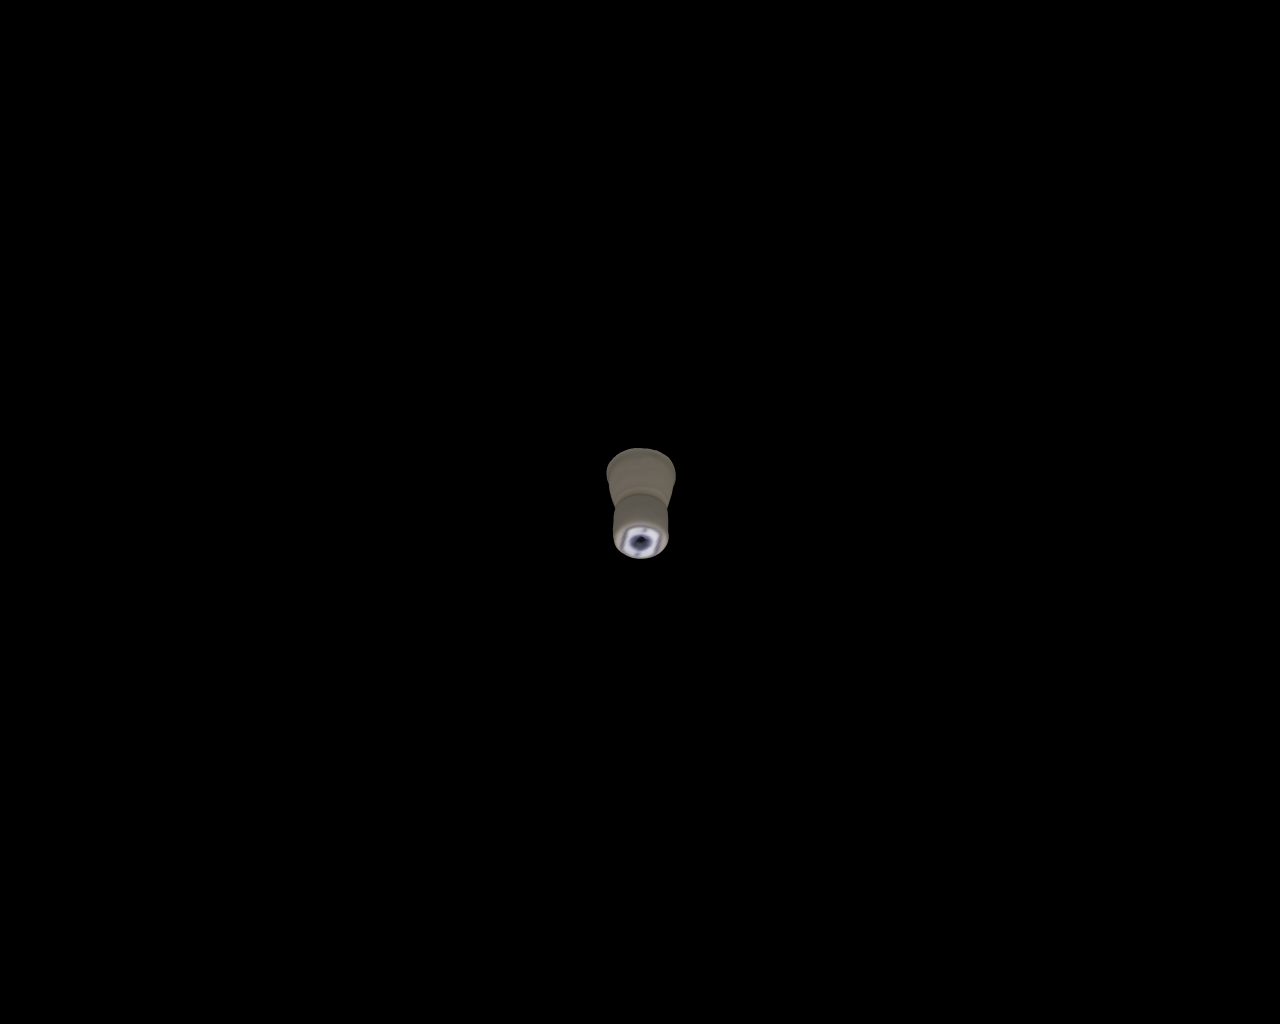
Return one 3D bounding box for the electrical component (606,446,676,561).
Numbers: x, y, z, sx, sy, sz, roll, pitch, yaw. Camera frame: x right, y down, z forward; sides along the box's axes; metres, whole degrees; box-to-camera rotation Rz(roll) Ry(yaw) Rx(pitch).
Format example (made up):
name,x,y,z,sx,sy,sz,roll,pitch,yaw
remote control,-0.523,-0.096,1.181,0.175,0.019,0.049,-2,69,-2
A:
name,x,y,z,sx,sy,sz,roll,pitch,yaw
electrical component,0.001,-0.003,0.650,0.044,0.044,0.065,0,44,0
